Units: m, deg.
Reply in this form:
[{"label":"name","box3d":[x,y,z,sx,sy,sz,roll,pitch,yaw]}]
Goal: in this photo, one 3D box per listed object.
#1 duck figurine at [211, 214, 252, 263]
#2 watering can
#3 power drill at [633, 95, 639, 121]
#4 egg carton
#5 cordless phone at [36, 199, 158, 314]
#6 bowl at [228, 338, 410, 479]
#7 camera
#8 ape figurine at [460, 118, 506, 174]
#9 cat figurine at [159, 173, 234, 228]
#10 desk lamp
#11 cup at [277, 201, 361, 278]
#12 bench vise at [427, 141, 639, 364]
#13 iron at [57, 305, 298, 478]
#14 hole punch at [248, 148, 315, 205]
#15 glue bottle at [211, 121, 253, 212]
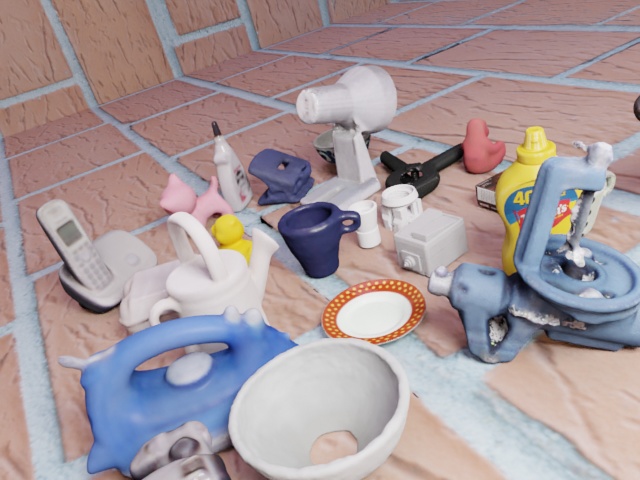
[{"label":"duck figurine","box3d":[-0.132,0.002,0.897,0.104,0.086,0.078,15,40,44]},{"label":"watering can","box3d":[-0.128,0.048,0.695,0.100,0.194,0.173,4,34,32]},{"label":"power drill","box3d":[0.454,-0.100,0.653,0.230,0.209,0.075,-23,29,-13]},{"label":"egg carton","box3d":[-0.208,0.078,0.814,0.150,0.069,0.107,-18,28,-5]},{"label":"cordless phone","box3d":[-0.348,0.006,0.894,0.094,0.185,0.148,-1,31,26]},{"label":"bowl","box3d":[0.006,0.171,0.531,0.167,0.075,0.167,-12,28,7]},{"label":"camera","box3d":[-0.134,0.230,0.465,0.137,0.101,0.142,-25,29,-18]},{"label":"ape figurine","box3d":[0.276,-0.167,0.991,0.076,0.092,0.077,-33,32,-29]},{"label":"cat figurine","box3d":[-0.234,-0.072,1.050,0.128,0.118,0.067,-31,31,-26]},{"label":"desk lamp","box3d":[0.045,-0.182,1.006,0.117,0.214,0.204,15,40,44]},{"label":"cup","box3d":[0.007,0.003,0.815,0.117,0.095,0.091,-8,29,14]},{"label":"bench vise","box3d":[0.207,0.022,0.543,0.207,0.220,0.121,-14,28,4]},{"label":"iron","box3d":[-0.128,0.133,0.596,0.258,0.142,0.118,-21,28,-10]},{"label":"hole punch","box3d":[-0.071,-0.127,1.097,0.100,0.091,0.109,-4,30,22]},{"label":"glue bottle","box3d":[-0.176,-0.143,1.090,0.037,0.173,0.078,-7,29,16]}]
